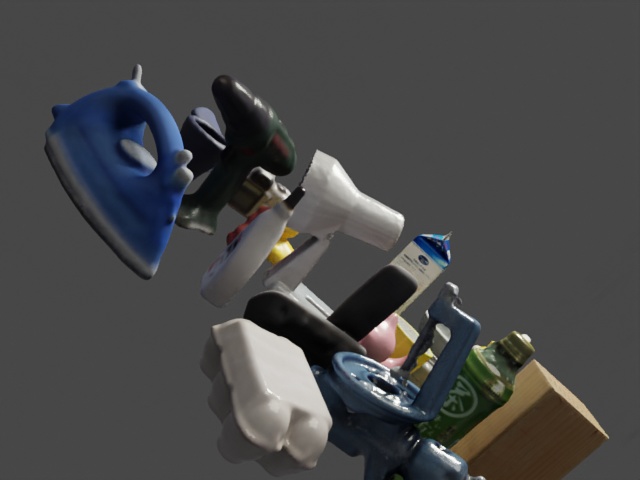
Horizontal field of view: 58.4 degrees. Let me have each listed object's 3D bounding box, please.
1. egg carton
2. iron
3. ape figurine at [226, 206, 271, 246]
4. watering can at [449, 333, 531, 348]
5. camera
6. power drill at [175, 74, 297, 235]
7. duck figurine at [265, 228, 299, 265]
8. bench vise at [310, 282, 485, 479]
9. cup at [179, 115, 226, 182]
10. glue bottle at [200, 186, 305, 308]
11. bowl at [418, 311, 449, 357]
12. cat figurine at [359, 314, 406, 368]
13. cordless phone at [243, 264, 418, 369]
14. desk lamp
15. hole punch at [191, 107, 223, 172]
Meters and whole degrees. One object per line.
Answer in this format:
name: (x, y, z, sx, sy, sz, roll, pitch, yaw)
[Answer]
egg carton: (-0.052, 0.142, 0.528, 0.108, 0.069, 0.150, 34, 15, -37)
iron: (-0.207, -0.090, 0.657, 0.257, 0.141, 0.119, 50, 14, 30)
ape figurine: (-0.097, -0.013, 0.865, 0.076, 0.092, 0.078, 49, 13, 27)
watering can: (0.303, 0.237, 1.054, 0.173, 0.194, 0.101, 43, 12, 2)
camera: (-0.122, -0.107, 1.090, 0.144, 0.100, 0.136, 37, 13, -28)
power drill: (-0.131, -0.110, 0.808, 0.075, 0.208, 0.230, 48, 13, 22)
duck figurine: (-0.063, -0.008, 0.974, 0.104, 0.086, 0.078, 44, 12, 6)
bench vise: (0.105, 0.165, 0.593, 0.207, 0.219, 0.122, 43, 12, 2)
cup: (-0.210, -0.151, 0.970, 0.092, 0.095, 0.117, 39, 12, -20)
glue bottle: (-0.077, 0.001, 0.687, 0.037, 0.173, 0.078, 39, 12, -20)
bowl: (0.265, 0.235, 1.226, 0.168, 0.074, 0.167, 41, 12, -10)
cat figurine: (0.077, 0.155, 0.786, 0.128, 0.117, 0.067, 36, 14, -32)
cordless phone: (0.013, 0.079, 0.679, 0.148, 0.185, 0.094, 37, 13, -26)
desk lamp: (0.008, 0.003, 0.856, 0.203, 0.213, 0.118, 41, 12, -10)
hole punch: (-0.217, -0.192, 1.100, 0.101, 0.091, 0.109, 43, 12, -1)
